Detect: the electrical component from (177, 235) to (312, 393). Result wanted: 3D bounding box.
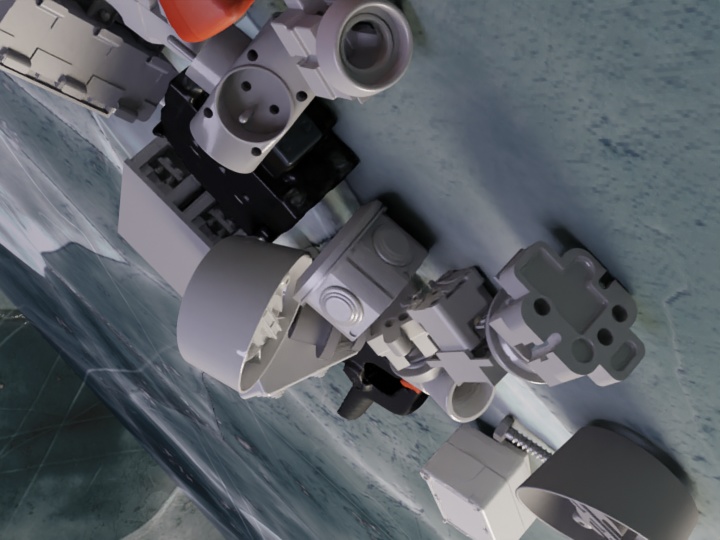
[{"bbox_3d":[-0.070,0.027,0.688,0.064,0.099,0.099,20,152,21],"label":"electrical component"}]

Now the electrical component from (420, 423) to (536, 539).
[{"bbox_3d":[0.097,0.170,0.826,0.062,0.061,0.096,29,154,38],"label":"electrical component"}]

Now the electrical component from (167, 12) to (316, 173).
[{"bbox_3d":[-0.065,-0.104,0.567,0.079,0.077,0.044,39,-155,-9],"label":"electrical component"}]

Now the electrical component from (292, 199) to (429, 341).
[{"bbox_3d":[0.000,0.000,0.661,0.051,0.080,0.080,41,160,-2],"label":"electrical component"}]

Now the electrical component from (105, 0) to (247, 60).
[{"bbox_3d":[-0.111,-0.165,0.598,0.089,0.050,0.055,38,158,20],"label":"electrical component"}]

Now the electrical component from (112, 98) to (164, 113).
[{"bbox_3d":[-0.162,-0.141,0.749,0.077,0.047,0.065,39,159,18],"label":"electrical component"}]

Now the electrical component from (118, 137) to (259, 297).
[{"bbox_3d":[-0.137,-0.039,0.882,0.105,0.060,0.186,45,160,0],"label":"electrical component"}]

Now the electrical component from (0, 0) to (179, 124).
[{"bbox_3d":[-0.173,-0.139,0.650,0.121,0.078,0.063,22,-159,-50],"label":"electrical component"}]

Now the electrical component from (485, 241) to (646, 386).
[{"bbox_3d":[0.099,0.027,0.550,0.078,0.058,0.057,46,157,-2],"label":"electrical component"}]

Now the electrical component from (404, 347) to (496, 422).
[{"bbox_3d":[0.057,0.072,0.746,0.065,0.044,0.044,28,155,49],"label":"electrical component"}]

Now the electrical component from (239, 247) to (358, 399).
[{"bbox_3d":[-0.062,0.041,0.806,0.048,0.100,0.099,-24,89,57],"label":"electrical component"}]

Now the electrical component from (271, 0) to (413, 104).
[{"bbox_3d":[-0.006,-0.108,0.512,0.066,0.048,0.055,57,165,-29],"label":"electrical component"}]

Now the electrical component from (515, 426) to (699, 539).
[{"bbox_3d":[0.154,0.145,0.661,0.099,0.064,0.099,38,159,18],"label":"electrical component"}]

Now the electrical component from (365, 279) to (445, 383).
[{"bbox_3d":[0.033,0.042,0.715,0.055,0.048,0.066,51,-160,-34],"label":"electrical component"}]

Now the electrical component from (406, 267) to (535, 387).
[{"bbox_3d":[0.065,0.034,0.651,0.063,0.042,0.081,51,159,-11],"label":"electrical component"}]
